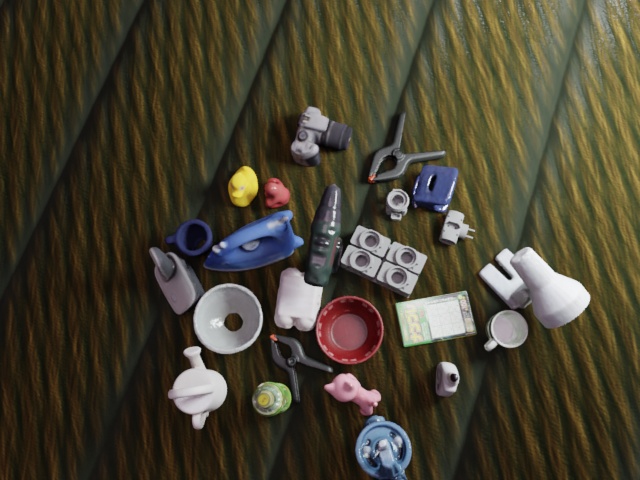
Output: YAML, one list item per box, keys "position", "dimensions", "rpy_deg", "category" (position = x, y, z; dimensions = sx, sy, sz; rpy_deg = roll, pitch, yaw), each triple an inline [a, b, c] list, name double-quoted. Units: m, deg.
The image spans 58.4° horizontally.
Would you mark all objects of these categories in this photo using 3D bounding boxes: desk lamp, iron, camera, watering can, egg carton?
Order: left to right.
- position: [-0.282, 0.333, 1.289]
  dimensions: [0.101, 0.194, 0.173]
  rpy_deg: [-28, 76, -4]
  category: "watering can"
- position: [-0.177, 0.005, 1.396]
  dimensions: [0.258, 0.141, 0.118]
  rpy_deg: [-22, 75, -3]
  category: "iron"
- position: [-0.051, 0.144, 1.391]
  dimensions: [0.107, 0.069, 0.150]
  rpy_deg: [6, 76, 4]
  category: "egg carton"
- position: [0.007, -0.266, 1.478]
  dimensions: [0.136, 0.101, 0.143]
  rpy_deg: [15, 77, 7]
  category: "camera"
- position: [0.482, 0.103, 1.302]
  dimensions: [0.118, 0.213, 0.203]
  rpy_deg: [-42, 77, -8]
  category: "desk lamp"

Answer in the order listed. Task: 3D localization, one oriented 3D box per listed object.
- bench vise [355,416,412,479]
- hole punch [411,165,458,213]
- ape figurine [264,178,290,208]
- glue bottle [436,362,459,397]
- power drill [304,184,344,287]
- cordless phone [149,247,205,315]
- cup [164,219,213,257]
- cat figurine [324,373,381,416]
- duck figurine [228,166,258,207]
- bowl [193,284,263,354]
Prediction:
- position: [0.157, 0.479, 1.217]
  dimensions: [0.121, 0.220, 0.207]
  rpy_deg: [-34, 76, -6]
  category: "bench vise"
- position: [0.286, -0.131, 1.435]
  dimensions: [0.101, 0.091, 0.109]
  rpy_deg: [17, 77, 7]
  category: "hole punch"
- position: [-0.117, -0.122, 1.452]
  dimensions: [0.076, 0.092, 0.078]
  rpy_deg: [24, 78, 9]
  category: "ape figurine"
- position: [0.288, 0.311, 1.278]
  dimensions: [0.037, 0.173, 0.078]
  rpy_deg: [6, 76, 5]
  category: "glue bottle"
- position: [0.012, 0.005, 1.353]
  dimensions: [0.075, 0.208, 0.230]
  rpy_deg: [9, 76, 6]
  category: "power drill"
- position: [-0.353, 0.093, 1.359]
  dimensions: [0.094, 0.185, 0.147]
  rpy_deg: [-34, 76, -6]
  category: "cordless phone"
- position: [-0.318, 0.006, 1.427]
  dimensions: [0.117, 0.095, 0.091]
  rpy_deg: [-7, 75, 1]
  category: "cup"
- position: [0.076, 0.349, 1.307]
  dimensions: [0.127, 0.118, 0.067]
  rpy_deg: [28, 79, 10]
  category: "cat figurine"
- position: [-0.202, -0.145, 1.465]
  dimensions: [0.077, 0.086, 0.104]
  rpy_deg: [10, 76, 6]
  category: "duck figurine"
- position: [-0.216, 0.193, 1.384]
  dimensions: [0.167, 0.075, 0.167]
  rpy_deg: [-1, 75, 3]
  category: "bowl"
